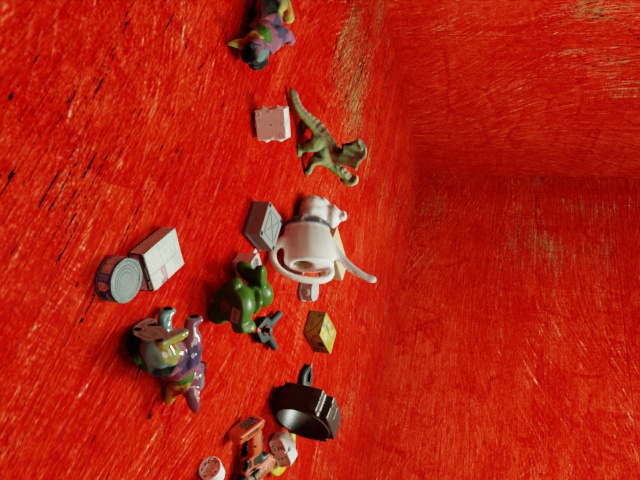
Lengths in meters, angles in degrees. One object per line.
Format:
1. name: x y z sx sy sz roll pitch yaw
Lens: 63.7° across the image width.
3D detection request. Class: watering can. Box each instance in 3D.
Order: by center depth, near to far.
1. watering can: 0.005 0.037 1.611 0.102 0.347 0.229 125 -34 -53

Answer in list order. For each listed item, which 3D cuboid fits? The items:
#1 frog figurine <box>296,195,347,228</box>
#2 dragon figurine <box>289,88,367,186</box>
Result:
1. frog figurine: 0.005 -0.087 1.737 0.140 0.159 0.120 -63 148 -48
2. dragon figurine: 0.042 -0.321 1.705 0.401 0.243 0.125 72 34 -49
